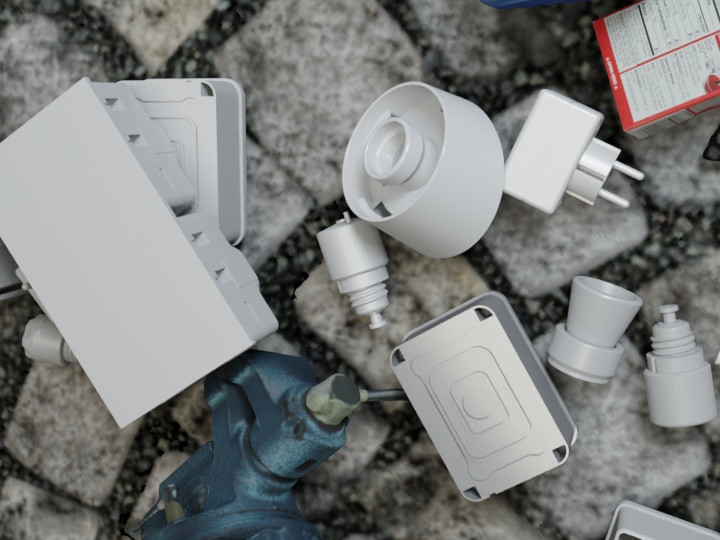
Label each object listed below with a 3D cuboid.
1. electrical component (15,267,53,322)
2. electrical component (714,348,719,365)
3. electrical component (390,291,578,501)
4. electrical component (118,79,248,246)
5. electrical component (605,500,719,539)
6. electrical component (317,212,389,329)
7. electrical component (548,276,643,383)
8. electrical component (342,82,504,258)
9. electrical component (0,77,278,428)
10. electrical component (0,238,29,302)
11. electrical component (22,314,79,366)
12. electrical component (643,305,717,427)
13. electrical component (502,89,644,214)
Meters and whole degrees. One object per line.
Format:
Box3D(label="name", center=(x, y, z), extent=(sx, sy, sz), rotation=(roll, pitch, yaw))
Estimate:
Box3D(label="electrical component", center=(-0.206, 0.000, 0.746), extent=(0.066, 0.077, 0.047), rotation=(-38, 87, 17))
Box3D(label="electrical component", center=(0.253, 0.065, 0.644), extent=(0.078, 0.040, 0.040), rotation=(21, 103, 12))
Box3D(label="electrical component", center=(0.080, 0.079, 0.687), extent=(0.078, 0.057, 0.113), rotation=(-29, 90, 18))
Box3D(label="electrical component", center=(-0.119, -0.071, 0.721), extent=(0.078, 0.057, 0.113), rotation=(2, 99, 15))
Box3D(label="electrical component", center=(0.199, 0.217, 0.675), extent=(0.109, 0.056, 0.108), rotation=(18, 103, 13))
Box3D(label="electrical component", center=(0.000, 0.000, 0.707), extent=(0.040, 0.040, 0.078), rotation=(-17, 93, 18))
Box3D(label="electrical component", center=(0.145, 0.037, 0.669), extent=(0.045, 0.045, 0.055), rotation=(20, 104, 12))
Box3D(label="electrical component", center=(0.038, -0.063, 0.664), extent=(0.099, 0.064, 0.099), rotation=(-23, 58, 42))
Box3D(label="electrical component", center=(-0.146, -0.012, 0.674), extent=(0.105, 0.060, 0.186), rotation=(-33, 89, 18))
Box3D(label="electrical component", center=(-0.280, -0.020, 0.772), extent=(0.061, 0.062, 0.096), rotation=(-14, 95, 19))
Box3D(label="electrical component", center=(-0.210, 0.053, 0.778), extent=(0.061, 0.035, 0.035), rotation=(11, 101, 11))
Box3D(label="electrical component", center=(0.195, 0.061, 0.660), extent=(0.040, 0.040, 0.078), rotation=(-8, 96, 17))
Box3D(label="electrical component", center=(0.133, -0.064, 0.655), extent=(0.077, 0.047, 0.065), rotation=(27, 104, 10))
